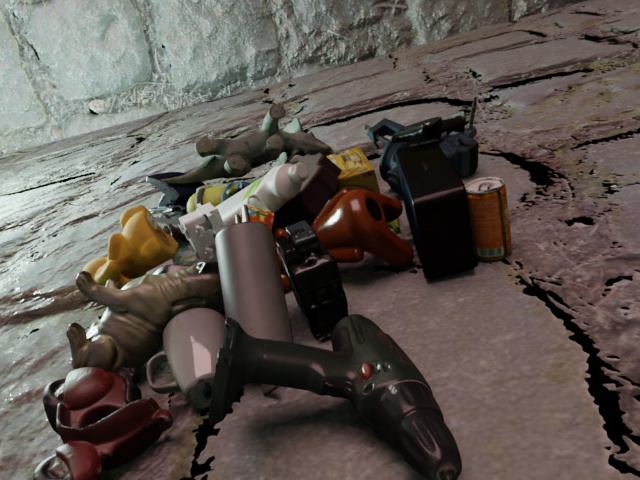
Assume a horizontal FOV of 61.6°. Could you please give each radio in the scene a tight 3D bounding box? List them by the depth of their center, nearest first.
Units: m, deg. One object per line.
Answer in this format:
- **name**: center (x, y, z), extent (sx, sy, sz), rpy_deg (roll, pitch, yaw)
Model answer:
- **radio**: center (0.164, -0.050, 0.790), extent (0.073, 0.131, 0.230), rpy_deg (-12, 25, 8)

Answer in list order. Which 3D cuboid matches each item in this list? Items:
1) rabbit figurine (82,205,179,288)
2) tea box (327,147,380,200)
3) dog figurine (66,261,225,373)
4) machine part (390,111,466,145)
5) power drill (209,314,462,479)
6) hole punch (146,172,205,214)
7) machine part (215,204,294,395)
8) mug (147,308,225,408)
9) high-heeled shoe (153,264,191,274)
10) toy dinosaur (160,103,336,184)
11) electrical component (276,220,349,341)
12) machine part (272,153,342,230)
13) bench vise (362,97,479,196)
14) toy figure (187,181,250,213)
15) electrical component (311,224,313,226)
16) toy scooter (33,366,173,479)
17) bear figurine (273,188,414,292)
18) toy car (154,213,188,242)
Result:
- **rabbit figurine**: center (-0.346, 0.046, 0.957), extent (0.173, 0.121, 0.162), rpy_deg (-31, 35, 1)
- **tea box**: center (0.057, -0.125, 1.085), extent (0.098, 0.068, 0.170), rpy_deg (-16, 26, 3)
- **dog figurine**: center (-0.209, 0.114, 0.701), extent (0.191, 0.172, 0.121), rpy_deg (0, -2, 7)
- **machine part**: center (0.184, -0.178, 0.863), extent (0.139, 0.039, 0.084), rpy_deg (-20, 4, -39)
- **power drill**: center (0.003, 0.135, 0.506), extent (0.207, 0.085, 0.232), rpy_deg (2, 18, -7)
- **hole punch**: center (-0.325, -0.111, 1.238), extent (0.116, 0.092, 0.142), rpy_deg (1, 10, 29)
- **machine part**: center (-0.082, 0.067, 0.659), extent (0.079, 0.079, 0.243), rpy_deg (-15, 64, 3)
- **mug**: center (-0.152, 0.147, 0.637), extent (0.110, 0.080, 0.107), rpy_deg (-20, 34, -12)
- **high-heeled shoe**: center (-0.175, 0.099, 0.796), extent (0.249, 0.086, 0.145), rpy_deg (-27, 52, 18)
- **toy dinosaur**: center (-0.174, -0.204, 1.277), extent (0.405, 0.131, 0.192), rpy_deg (-19, -10, -7)
- **electrical component**: center (-0.010, 0.046, 0.694), extent (0.058, 0.134, 0.115), rpy_deg (-21, 27, -10)
- **machine part**: center (-0.041, -0.086, 0.990), extent (0.179, 0.056, 0.179), rpy_deg (-38, 25, 21)
- **bench vise**: center (0.185, -0.189, 1.059), extent (0.223, 0.128, 0.241), rpy_deg (-42, 50, -11)
- **toy figure**: center (-0.196, -0.078, 1.128), extent (0.180, 0.082, 0.089), rpy_deg (-1, 26, 23)
- **electrical component**: center (-0.002, -0.003, 0.902), extent (0.078, 0.045, 0.102), rpy_deg (-35, 9, 34)
- **toy scooter**: center (-0.232, 0.194, 0.591), extent (0.135, 0.075, 0.184), rpy_deg (-22, 28, -11)
- **bear figurine**: center (0.022, 0.008, 0.809), extent (0.196, 0.132, 0.120), rpy_deg (-35, 50, 33)
- **toy car**: center (-0.318, -0.022, 1.116), extent (0.202, 0.053, 0.089), rpy_deg (6, 17, 41)
